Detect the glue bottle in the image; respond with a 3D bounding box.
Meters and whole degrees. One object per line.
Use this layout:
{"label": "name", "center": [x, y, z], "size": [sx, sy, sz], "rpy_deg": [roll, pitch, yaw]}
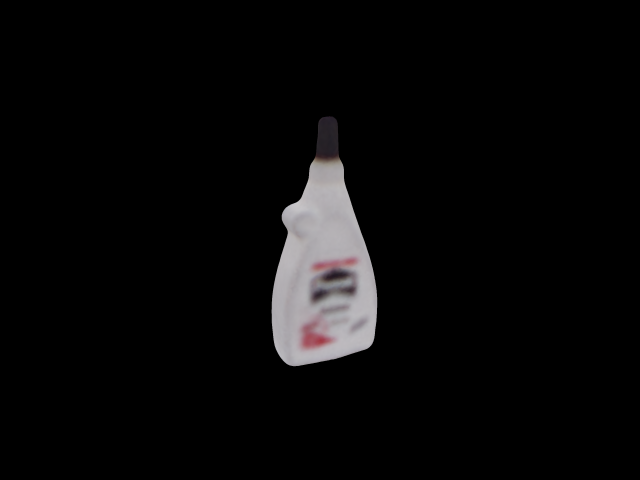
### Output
{"label": "glue bottle", "center": [0.004, 0.001, 0.400], "size": [0.078, 0.173, 0.037], "rpy_deg": [-10, 23, -26]}
